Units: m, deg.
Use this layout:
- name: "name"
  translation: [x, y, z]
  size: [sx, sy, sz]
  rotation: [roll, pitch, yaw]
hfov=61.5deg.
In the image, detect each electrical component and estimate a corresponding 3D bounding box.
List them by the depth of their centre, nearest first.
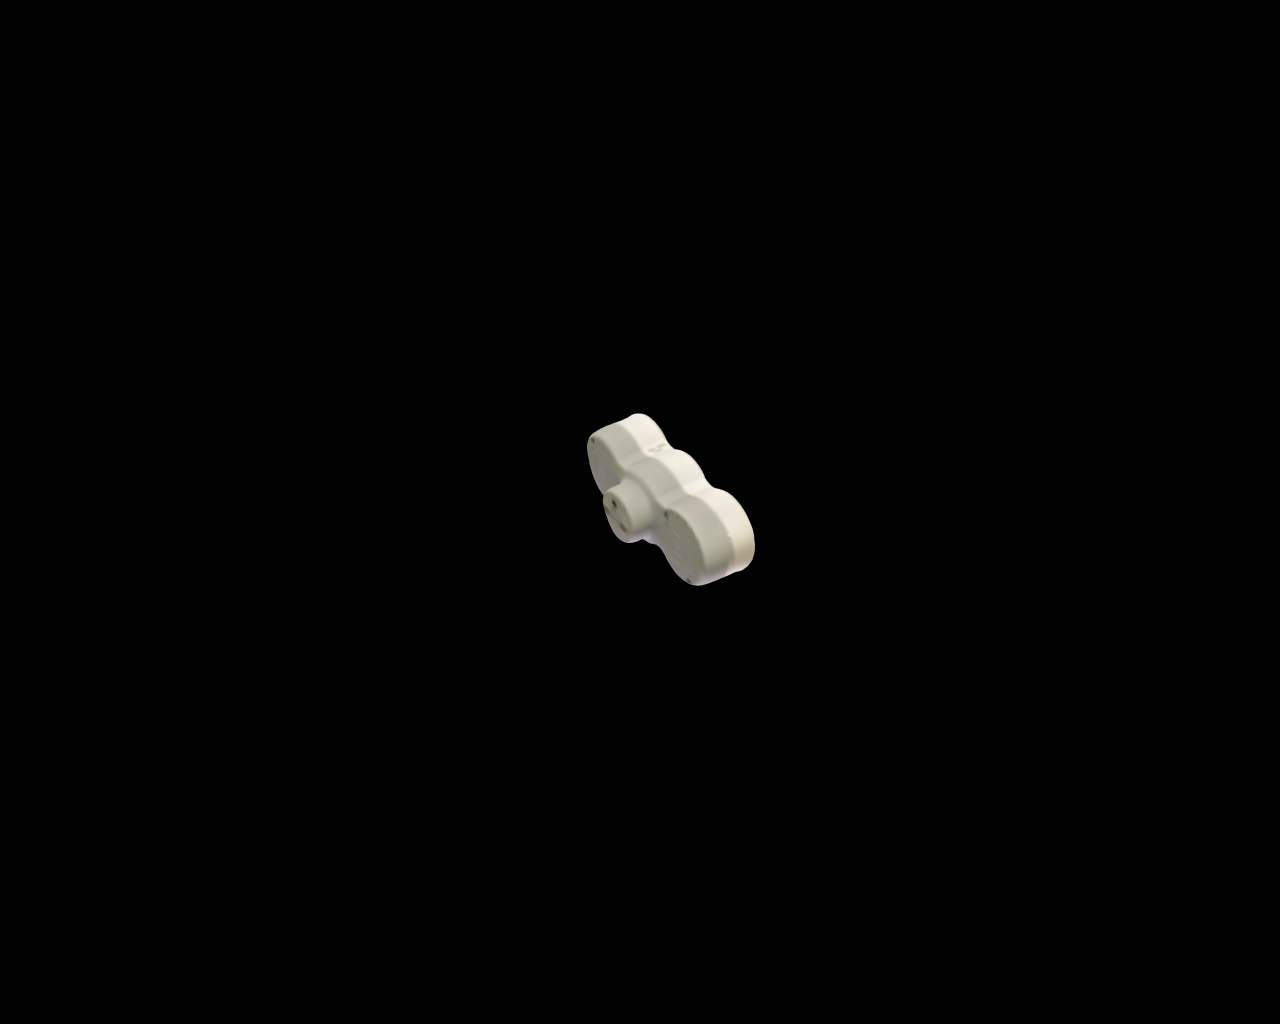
- name: "electrical component"
  translation: [0.001, -0.003, 0.650]
  size: [0.074, 0.052, 0.138]
  rotation: [-22, 45, -23]
